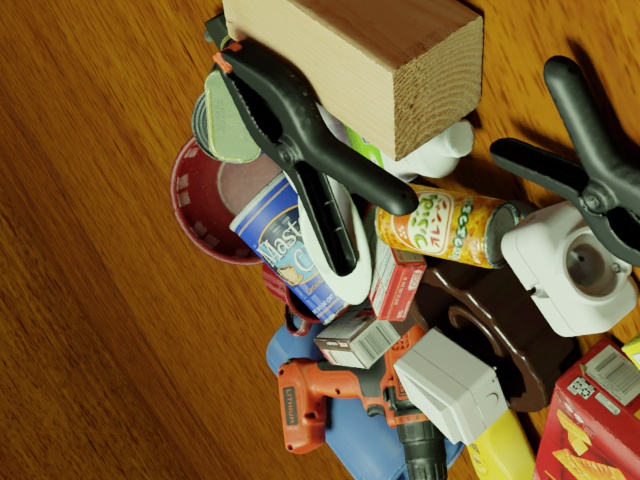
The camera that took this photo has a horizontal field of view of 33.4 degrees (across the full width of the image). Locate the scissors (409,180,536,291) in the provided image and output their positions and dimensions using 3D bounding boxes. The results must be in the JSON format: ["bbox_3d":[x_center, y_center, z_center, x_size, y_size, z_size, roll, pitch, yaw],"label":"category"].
[{"bbox_3d":[0.128,-0.028,0.896,0.202,0.016,0.096,42,156,28],"label":"scissors"}]

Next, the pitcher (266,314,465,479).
[{"bbox_3d":[0.049,0.181,1.245,0.243,0.149,0.144,46,-173,29],"label":"pitcher"}]

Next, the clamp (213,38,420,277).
[{"bbox_3d":[-0.014,-0.068,0.856,0.210,0.036,0.165,50,154,12],"label":"clamp"}]

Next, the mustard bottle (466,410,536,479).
[{"bbox_3d":[0.158,0.163,1.063,0.191,0.058,0.096,64,169,-22],"label":"mustard bottle"}]

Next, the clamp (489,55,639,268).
[{"bbox_3d":[0.187,-0.036,0.727,0.171,0.039,0.120,52,161,4],"label":"clamp"}]

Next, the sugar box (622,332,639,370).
[{"bbox_3d":[0.297,0.122,0.728,0.176,0.048,0.093,49,159,3],"label":"sugar box"}]

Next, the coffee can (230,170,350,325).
[{"bbox_3d":[-0.007,0.001,1.083,0.140,0.102,0.103,46,159,2],"label":"coffee can"}]

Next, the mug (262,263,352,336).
[{"bbox_3d":[-0.016,0.050,1.200,0.082,0.093,0.117,24,105,61],"label":"mug"}]

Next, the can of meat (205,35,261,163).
[{"bbox_3d":[-0.074,-0.136,1.026,0.057,0.084,0.102,4,125,8],"label":"can of meat"}]

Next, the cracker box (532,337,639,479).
[{"bbox_3d":[0.262,0.203,0.886,0.164,0.072,0.214,43,157,29],"label":"cracker box"}]

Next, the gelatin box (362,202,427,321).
[{"bbox_3d":[0.060,0.015,0.929,0.073,0.030,0.089,106,155,-44],"label":"gelatin box"}]

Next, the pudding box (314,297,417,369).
[{"bbox_3d":[0.058,0.079,1.072,0.039,0.113,0.090,55,160,-9],"label":"pudding box"}]

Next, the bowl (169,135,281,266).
[{"bbox_3d":[-0.082,-0.055,1.179,0.162,0.162,0.055,55,-156,-2],"label":"bowl"}]

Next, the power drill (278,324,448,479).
[{"bbox_3d":[0.048,0.183,1.141,0.188,0.057,0.184,-13,76,32],"label":"power drill"}]

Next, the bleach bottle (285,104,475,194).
[{"bbox_3d":[0.048,-0.082,0.925,0.251,0.068,0.102,9,133,59],"label":"bleach bottle"}]

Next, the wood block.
[{"bbox_3d":[0.020,-0.164,0.818,0.206,0.090,0.091,41,155,32],"label":"wood block"}]

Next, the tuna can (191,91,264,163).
[{"bbox_3d":[-0.088,-0.123,1.112,0.086,0.086,0.033,52,-170,7],"label":"tuna can"}]
